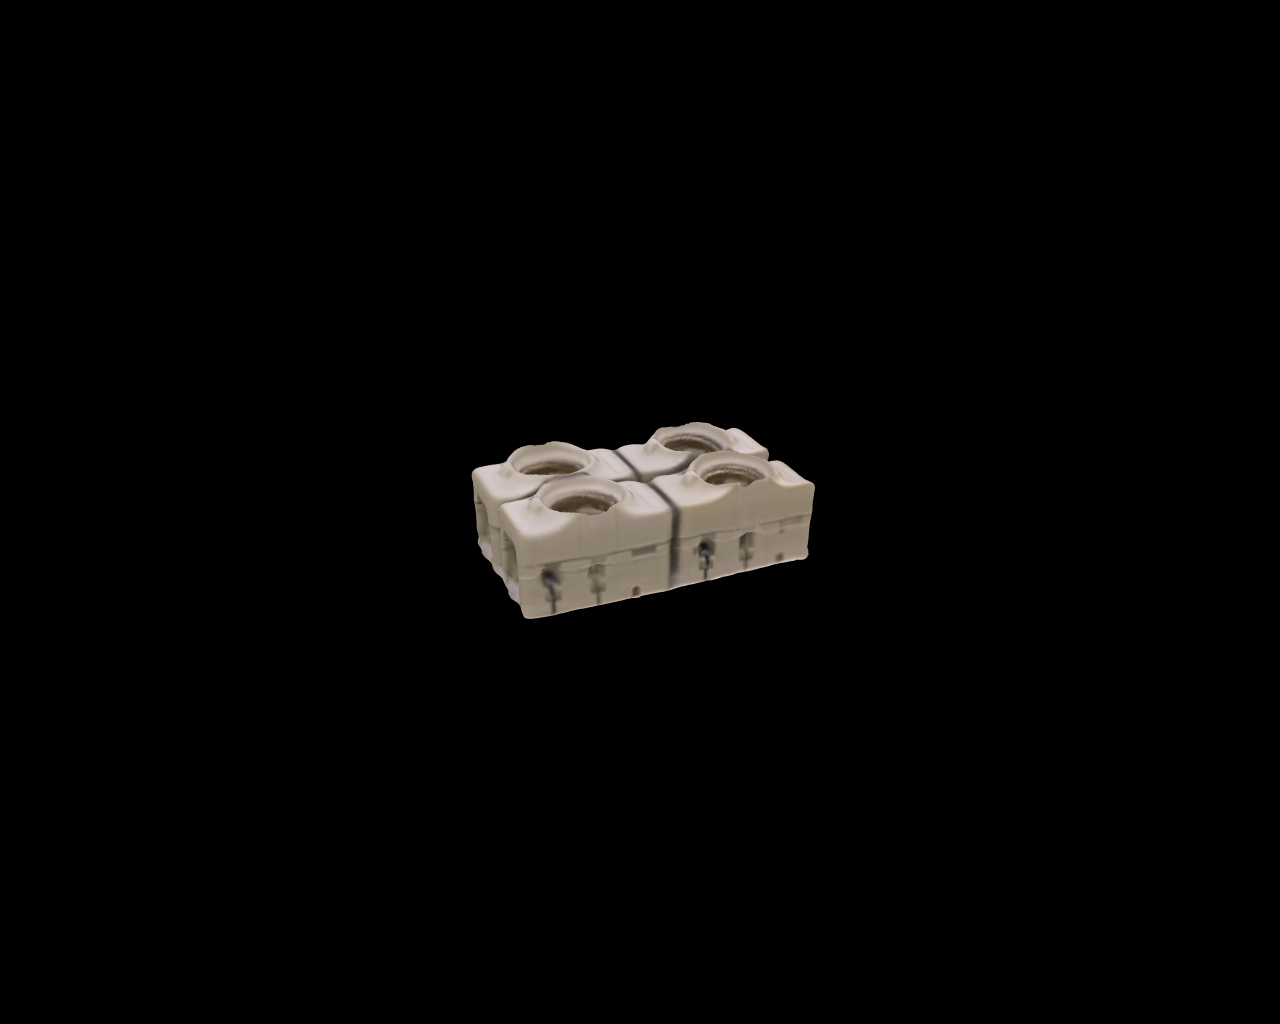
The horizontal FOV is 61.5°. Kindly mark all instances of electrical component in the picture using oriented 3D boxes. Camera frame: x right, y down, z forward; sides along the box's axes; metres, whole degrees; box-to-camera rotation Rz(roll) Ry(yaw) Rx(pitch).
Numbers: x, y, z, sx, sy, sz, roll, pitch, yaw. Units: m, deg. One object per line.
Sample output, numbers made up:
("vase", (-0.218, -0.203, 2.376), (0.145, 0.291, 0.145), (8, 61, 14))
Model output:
("electrical component", (0.001, -0.003, 0.650), (0.186, 0.060, 0.105), (-10, 28, -20))
